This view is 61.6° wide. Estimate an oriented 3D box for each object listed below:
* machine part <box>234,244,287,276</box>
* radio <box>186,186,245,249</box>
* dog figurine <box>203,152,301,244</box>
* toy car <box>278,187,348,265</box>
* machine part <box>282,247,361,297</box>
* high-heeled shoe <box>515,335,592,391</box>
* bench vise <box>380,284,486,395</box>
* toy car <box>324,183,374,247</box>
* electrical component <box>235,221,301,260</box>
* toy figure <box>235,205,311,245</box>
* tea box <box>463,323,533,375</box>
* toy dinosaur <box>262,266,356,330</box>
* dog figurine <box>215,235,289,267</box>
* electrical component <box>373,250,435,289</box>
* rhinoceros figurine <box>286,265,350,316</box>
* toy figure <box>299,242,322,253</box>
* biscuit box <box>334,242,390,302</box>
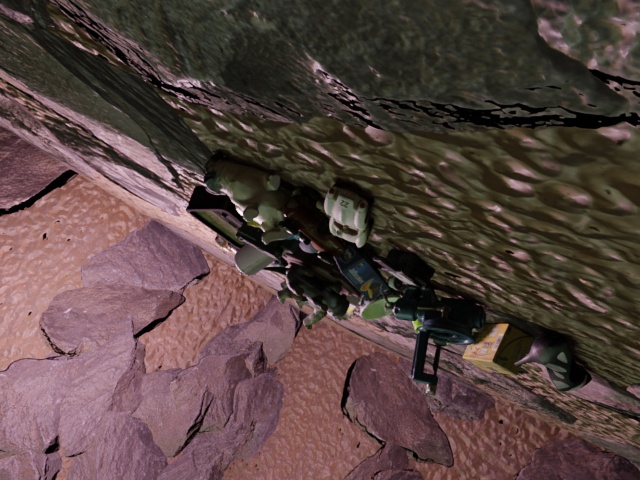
[{"bbox_3d":[-0.133,0.020,1.311,0.079,0.079,0.243,33,135,-24],"label":"machine part"},{"bbox_3d":[-0.212,-0.052,1.355,0.131,0.073,0.229,0,155,32],"label":"radio"},{"bbox_3d":[-0.127,-0.087,1.049,0.191,0.121,0.172,33,165,44],"label":"dog figurine"},{"bbox_3d":[0.001,-0.020,1.023,0.053,0.089,0.202,23,167,43],"label":"toy car"},{"bbox_3d":[0.016,0.062,1.362,0.201,0.087,0.201,22,166,30],"label":"machine part"},{"bbox_3d":[0.523,0.249,1.116,0.248,0.086,0.145,14,144,-25],"label":"high-heeled shoe"},{"bbox_3d":[0.232,0.205,1.151,0.224,0.240,0.128,8,159,16],"label":"bench vise"},{"bbox_3d":[0.050,-0.038,0.916,0.074,0.056,0.201,26,169,12],"label":"toy car"},{"bbox_3d":[-0.103,-0.024,1.187,0.134,0.115,0.058,25,173,15],"label":"electrical component"},{"bbox_3d":[-0.091,-0.056,1.116,0.180,0.082,0.089,29,158,18],"label":"toy figure"},{"bbox_3d":[0.407,0.250,1.241,0.068,0.098,0.169,29,170,-1],"label":"tea box"},{"bbox_3d":[-0.011,0.155,1.646,0.404,0.192,0.131,51,-167,-54],"label":"toy dinosaur"},{"bbox_3d":[-0.184,0.020,1.605,0.219,0.108,0.192,31,168,-29],"label":"dog figurine"},{"bbox_3d":[0.160,0.049,1.061,0.119,0.048,0.075,34,167,-27],"label":"electrical component"},{"bbox_3d":[-0.003,0.130,1.308,0.190,0.073,0.112,34,166,-25],"label":"rhinoceros figurine"},{"bbox_3d":[-0.004,-0.004,1.197,0.064,0.058,0.154,26,165,-17],"label":"toy figure"},{"bbox_3d":[0.095,0.072,1.216,0.202,0.063,0.059,47,-167,-55],"label":"biscuit box"}]
